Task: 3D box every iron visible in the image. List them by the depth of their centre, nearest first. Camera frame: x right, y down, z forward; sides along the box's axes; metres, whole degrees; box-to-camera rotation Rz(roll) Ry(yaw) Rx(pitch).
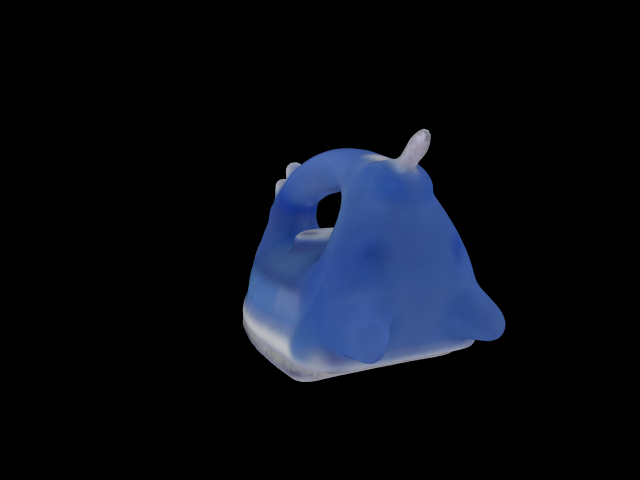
[{"bbox_3d":[0.004,0.001,0.400,0.119,0.141,0.257,-4,8,-27],"label":"iron"}]
